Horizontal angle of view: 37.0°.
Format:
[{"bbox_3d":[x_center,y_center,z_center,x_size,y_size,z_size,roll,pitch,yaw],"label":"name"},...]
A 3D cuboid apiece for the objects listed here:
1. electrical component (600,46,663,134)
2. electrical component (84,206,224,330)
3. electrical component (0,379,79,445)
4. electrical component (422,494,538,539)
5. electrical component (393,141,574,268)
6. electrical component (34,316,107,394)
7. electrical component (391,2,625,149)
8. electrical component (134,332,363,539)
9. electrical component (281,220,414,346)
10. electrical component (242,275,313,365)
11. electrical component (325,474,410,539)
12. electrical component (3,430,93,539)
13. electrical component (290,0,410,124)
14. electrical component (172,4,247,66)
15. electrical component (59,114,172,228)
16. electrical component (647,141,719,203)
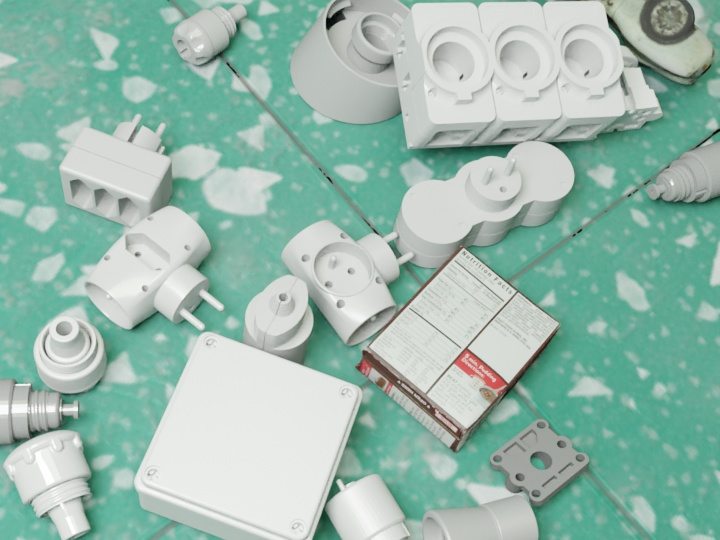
[{"bbox_3d":[0.199,-0.142,0.845,0.066,0.048,0.055,-9,72,-13],"label":"electrical component"},{"bbox_3d":[-0.127,0.009,0.712,0.079,0.043,0.077,37,63,11],"label":"electrical component"},{"bbox_3d":[-0.213,0.087,0.659,0.078,0.040,0.040,0,62,-10],"label":"electrical component"},{"bbox_3d":[0.077,0.163,0.666,0.065,0.044,0.044,-10,64,-20],"label":"electrical component"},{"bbox_3d":[0.092,-0.056,0.765,0.138,0.073,0.052,-22,68,-19],"label":"electrical component"},{"bbox_3d":[-0.182,0.049,0.671,0.043,0.062,0.043,4,62,-7],"label":"electrical component"},{"bbox_3d":[0.108,-0.142,0.778,0.150,0.062,0.089,-5,77,-16],"label":"electrical component"},{"bbox_3d":[-0.067,0.109,0.661,0.109,0.056,0.108,20,61,2],"label":"electrical component"},{"bbox_3d":[0.000,0.000,0.737,0.079,0.044,0.077,-31,71,-22],"label":"electrical component"},{"bbox_3d":[-0.052,0.035,0.689,0.043,0.081,0.043,4,62,-7],"label":"electrical component"},{"bbox_3d":[0.011,0.161,0.655,0.040,0.040,0.078,-26,69,-21],"label":"electrical component"},{"bbox_3d":[-0.180,0.130,0.640,0.048,0.048,0.062,-22,75,-19],"label":"electrical component"},{"bbox_3d":[0.003,-0.163,0.827,0.099,0.064,0.099,11,60,-19],"label":"electrical component"},{"bbox_3d":[-0.112,-0.184,0.822,0.035,0.035,0.061,41,61,13],"label":"electrical component"},{"bbox_3d":[-0.161,-0.077,0.750,0.066,0.047,0.076,20,61,2],"label":"electrical component"},{"bbox_3d":[0.254,-0.071,0.818,0.078,0.040,0.040,-19,67,-18],"label":"electrical component"}]
